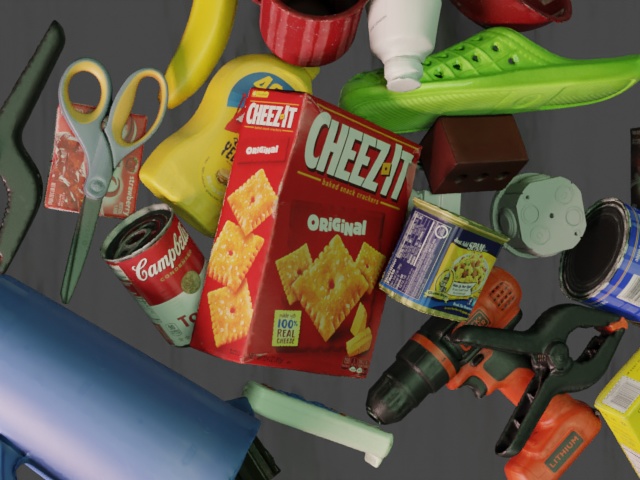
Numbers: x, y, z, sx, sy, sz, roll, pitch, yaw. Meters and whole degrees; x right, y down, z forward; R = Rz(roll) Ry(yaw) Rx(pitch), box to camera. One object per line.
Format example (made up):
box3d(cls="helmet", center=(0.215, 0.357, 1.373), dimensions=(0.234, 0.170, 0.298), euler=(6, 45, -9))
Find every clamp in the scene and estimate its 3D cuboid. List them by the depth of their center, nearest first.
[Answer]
box3d(cls="clamp", center=(-0.284, -0.072, 0.847), dimensions=(0.164, 0.036, 0.210), euler=(-1, 91, -16))
box3d(cls="clamp", center=(0.194, 0.098, 0.941), dimensions=(0.171, 0.039, 0.120), euler=(-33, 103, -24))

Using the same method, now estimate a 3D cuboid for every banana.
box3d(cls="banana", center=(-0.102, -0.209, 0.902), dimensions=(0.069, 0.037, 0.198), euler=(0, 91, -2))

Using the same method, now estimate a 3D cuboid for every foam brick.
box3d(cls="foam brick", center=(0.134, -0.076, 0.943), dimensions=(0.078, 0.053, 0.051), euler=(-5, 62, -24))

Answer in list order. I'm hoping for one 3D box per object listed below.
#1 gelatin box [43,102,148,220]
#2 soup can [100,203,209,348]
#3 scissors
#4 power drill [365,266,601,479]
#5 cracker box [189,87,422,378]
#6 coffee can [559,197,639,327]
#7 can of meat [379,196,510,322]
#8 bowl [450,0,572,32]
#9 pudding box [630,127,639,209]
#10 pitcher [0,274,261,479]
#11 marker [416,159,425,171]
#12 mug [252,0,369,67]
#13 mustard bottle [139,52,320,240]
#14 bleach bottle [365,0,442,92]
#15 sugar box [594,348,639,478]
box3d(cls="gelatin box", center=(-0.185, -0.065, 0.881), dimensions=(0.073, 0.030, 0.089), euler=(9, 89, -17))
box3d(cls="soup can", center=(-0.123, 0.030, 0.869), dimensions=(0.068, 0.069, 0.102), euler=(-39, 120, -13))
box3d(cls="scissors", center=(-0.192, -0.059, 0.853), dimensions=(0.096, 0.016, 0.201), euler=(31, 81, -14))
box3d(cls="power drill", center=(0.154, 0.146, 0.975), dimensions=(0.184, 0.057, 0.187), euler=(-43, 103, -12))
box3d(cls="cracker box", center=(-0.006, 0.001, 0.879), dimensions=(0.163, 0.072, 0.214), euler=(17, 86, -49))
box3d(cls="coffee can", center=(0.311, 0.033, 0.997), dimensions=(0.140, 0.103, 0.103), euler=(22, 85, -16))
box3d(cls="can of meat", center=(0.104, 0.019, 0.904), dimensions=(0.101, 0.058, 0.084), euler=(17, 98, -51))
box3d(cls="bowl", center=(0.147, -0.236, 0.939), dimensions=(0.162, 0.162, 0.055), euler=(38, 123, -15))
box3d(cls="pudding box", center=(0.339, -0.064, 0.997), dimensions=(0.039, 0.114, 0.090), euler=(0, 91, -21))
box3d(cls="pitcher", center=(-0.181, 0.140, 0.814), dimensions=(0.243, 0.149, 0.145), euler=(33, 98, -1))
box3d(cls="marker", center=(0.117, -0.068, 0.978), dimensions=(0.121, 0.020, 0.020), euler=(9, 89, -17))
box3d(cls="mug", center=(-0.017, -0.197, 0.857), dimensions=(0.117, 0.081, 0.093), euler=(20, 67, 2))
box3d(cls="mustard bottle", center=(-0.060, -0.098, 0.901), dimensions=(0.096, 0.058, 0.191), euler=(43, 78, -31))
box3d(cls="bleach bottle", center=(0.064, -0.242, 0.884), dimensions=(0.068, 0.103, 0.251), euler=(3, 76, -13))
box3d(cls="sugar box", center=(0.331, 0.179, 1.007), dimensions=(0.093, 0.048, 0.176), euler=(-45, 122, -12))
